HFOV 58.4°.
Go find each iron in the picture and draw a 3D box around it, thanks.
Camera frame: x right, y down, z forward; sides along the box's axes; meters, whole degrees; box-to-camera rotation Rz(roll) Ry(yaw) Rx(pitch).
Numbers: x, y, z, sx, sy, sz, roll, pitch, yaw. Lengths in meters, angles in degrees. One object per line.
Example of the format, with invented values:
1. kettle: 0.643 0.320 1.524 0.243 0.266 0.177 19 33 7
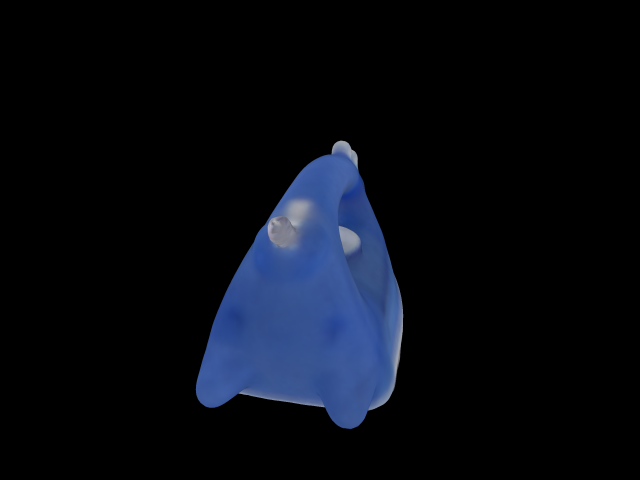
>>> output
1. iron: 0.004 0.001 0.400 0.118 0.141 0.258 5 28 10
